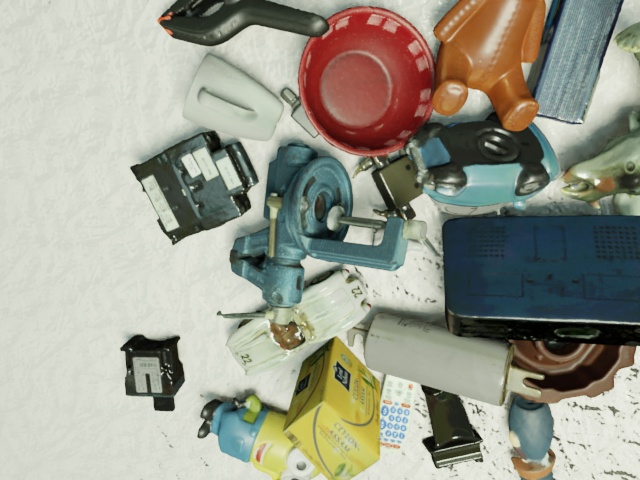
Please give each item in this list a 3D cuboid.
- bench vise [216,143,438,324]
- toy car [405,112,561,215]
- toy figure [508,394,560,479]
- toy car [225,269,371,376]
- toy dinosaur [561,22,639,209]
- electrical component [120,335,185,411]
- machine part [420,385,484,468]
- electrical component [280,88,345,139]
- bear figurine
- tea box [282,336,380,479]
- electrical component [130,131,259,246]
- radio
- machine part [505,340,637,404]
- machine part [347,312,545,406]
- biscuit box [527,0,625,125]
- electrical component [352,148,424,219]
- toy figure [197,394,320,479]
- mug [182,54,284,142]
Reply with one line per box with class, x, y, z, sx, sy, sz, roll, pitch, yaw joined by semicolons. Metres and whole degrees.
bench vise;0.005;0.000;0.618;0.241;0.128;0.223;7;80;34
toy car;0.175;-0.073;0.607;0.162;0.109;0.102;-9;145;-9
toy figure;0.286;0.278;0.717;0.064;0.058;0.154;-7;108;13
toy car;-0.029;0.108;0.705;0.202;0.056;0.073;-30;99;13
toy dinosaur;0.417;-0.196;0.550;0.192;0.131;0.405;39;87;-34
electrical component;-0.232;0.194;0.754;0.075;0.048;0.119;3;103;6
machine part;0.174;0.248;0.731;0.084;0.039;0.138;-11;105;14
electrical component;0.000;-0.160;0.652;0.094;0.021;0.063;44;104;-6
bear figurine;0.195;-0.224;0.527;0.120;0.132;0.195;11;146;-13
tea box;0.021;0.204;0.666;0.068;0.170;0.098;-40;99;15
electrical component;-0.148;-0.069;0.673;0.134;0.058;0.114;-21;103;10
radio;0.253;0.043;0.600;0.230;0.073;0.131;-1;60;18
machine part;0.299;0.116;0.675;0.179;0.056;0.179;1;103;5
machine part;0.144;0.142;0.658;0.244;0.079;0.079;11;106;27
biscuit box;0.282;-0.231;0.586;0.063;0.059;0.202;14;106;3
electrical component;0.091;-0.073;0.656;0.078;0.045;0.102;-37;102;-15
toy figure;-0.074;0.269;0.740;0.180;0.089;0.082;21;134;10
mug;-0.096;-0.158;0.624;0.107;0.110;0.080;21;102;-13
